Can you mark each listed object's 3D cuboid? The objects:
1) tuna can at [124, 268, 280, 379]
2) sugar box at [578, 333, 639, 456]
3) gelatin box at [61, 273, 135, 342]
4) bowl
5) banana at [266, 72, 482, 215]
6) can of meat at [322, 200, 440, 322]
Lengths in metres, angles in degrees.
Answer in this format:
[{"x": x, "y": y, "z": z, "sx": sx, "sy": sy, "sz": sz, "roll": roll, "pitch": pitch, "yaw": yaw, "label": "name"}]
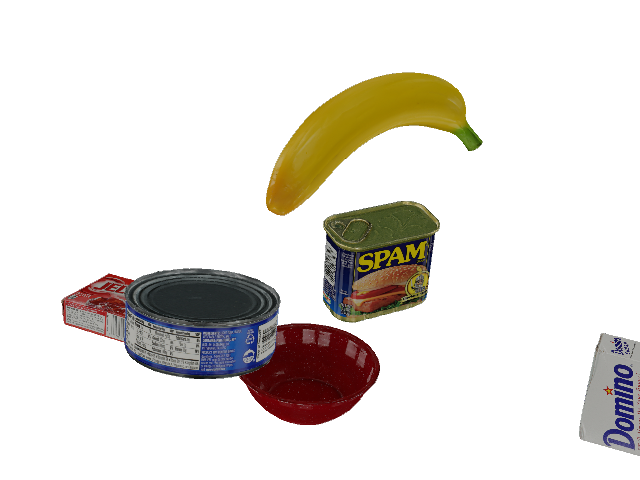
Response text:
[{"x": -0.066, "y": 0.045, "z": 0.593, "sx": 0.086, "sy": 0.034, "sz": 0.086, "roll": 5, "pitch": 17, "yaw": -2, "label": "tuna can"}, {"x": 0.316, "y": 0.147, "z": 0.910, "sx": 0.176, "sy": 0.093, "sz": 0.048, "roll": 12, "pitch": 23, "yaw": 17, "label": "sugar box"}, {"x": -0.186, "y": 0.063, "z": 1.003, "sx": 0.089, "sy": 0.030, "sz": 0.073, "roll": 14, "pitch": 23, "yaw": 23, "label": "gelatin box"}, {"x": -0.016, "y": 0.157, "z": 1.190, "sx": 0.162, "sy": 0.055, "sz": 0.162, "roll": 2, "pitch": 27, "yaw": -1, "label": "bowl"}, {"x": 0.037, "y": -0.075, "z": 0.726, "sx": 0.197, "sy": 0.069, "sz": 0.037, "roll": -20, "pitch": -2, "yaw": -34, "label": "banana"}, {"x": 0.052, "y": 0.020, "z": 0.963, "sx": 0.102, "sy": 0.084, "sz": 0.057, "roll": -12, "pitch": 36, "yaw": -22, "label": "can of meat"}]
